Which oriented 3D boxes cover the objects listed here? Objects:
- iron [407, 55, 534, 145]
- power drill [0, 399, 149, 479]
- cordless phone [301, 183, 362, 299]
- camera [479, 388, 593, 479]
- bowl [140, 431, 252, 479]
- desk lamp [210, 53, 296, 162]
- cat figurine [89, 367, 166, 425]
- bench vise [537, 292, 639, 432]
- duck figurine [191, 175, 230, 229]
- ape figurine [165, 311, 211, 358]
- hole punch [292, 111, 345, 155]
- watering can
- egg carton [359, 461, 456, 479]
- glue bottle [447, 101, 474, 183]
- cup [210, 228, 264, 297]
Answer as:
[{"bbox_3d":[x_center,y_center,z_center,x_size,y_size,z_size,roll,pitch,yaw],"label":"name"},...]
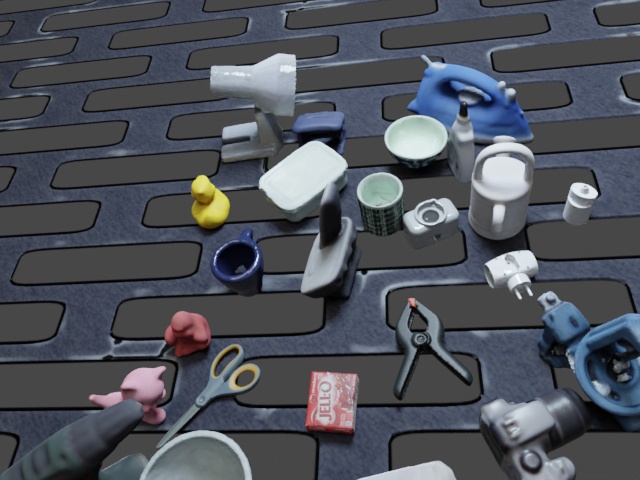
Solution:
[{"bbox_3d":[0.307,-0.284,1.141,0.257,0.142,0.119,23,62,25],"label":"iron"},{"bbox_3d":[-0.315,0.315,0.790,0.230,0.209,0.075,-29,54,-10],"label":"power drill"},{"bbox_3d":[0.009,0.003,0.965,0.094,0.185,0.147,4,56,14],"label":"cordless phone"},{"bbox_3d":[0.304,0.265,0.773,0.137,0.101,0.143,-24,54,-6],"label":"camera"},{"bbox_3d":[-0.168,0.363,0.810,0.167,0.075,0.167,-5,54,7],"label":"bowl"},{"bbox_3d":[-0.130,-0.273,1.172,0.203,0.214,0.118,-9,54,5],"label":"desk lamp"},{"bbox_3d":[-0.293,0.242,0.894,0.127,0.118,0.067,-12,53,2],"label":"cat figurine"},{"bbox_3d":[0.373,0.146,0.771,0.206,0.220,0.122,33,67,29],"label":"bench vise"},{"bbox_3d":[-0.225,-0.081,1.132,0.077,0.086,0.104,-16,53,0],"label":"duck figurine"},{"bbox_3d":[-0.224,0.151,0.962,0.077,0.092,0.076,18,60,22],"label":"ape figurine"},{"bbox_3d":[-0.003,-0.235,1.197,0.108,0.091,0.101,-3,54,9],"label":"hole punch"},{"bbox_3d":[0.307,-0.101,0.977,0.101,0.194,0.172,-13,53,2],"label":"watering can"},{"bbox_3d":[0.115,0.361,0.761,0.150,0.069,0.107,-14,53,1],"label":"egg carton"},{"bbox_3d":[0.263,-0.188,1.061,0.037,0.173,0.078,-15,53,0],"label":"glue bottle"},{"bbox_3d":[-0.134,0.047,1.018,0.091,0.095,0.118,5,56,14],"label":"cup"}]
